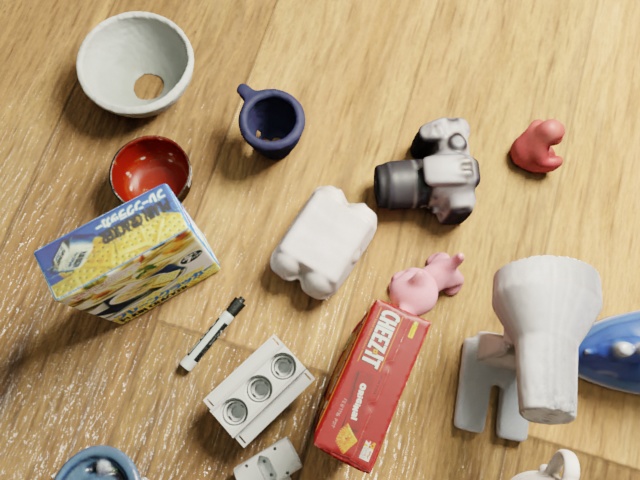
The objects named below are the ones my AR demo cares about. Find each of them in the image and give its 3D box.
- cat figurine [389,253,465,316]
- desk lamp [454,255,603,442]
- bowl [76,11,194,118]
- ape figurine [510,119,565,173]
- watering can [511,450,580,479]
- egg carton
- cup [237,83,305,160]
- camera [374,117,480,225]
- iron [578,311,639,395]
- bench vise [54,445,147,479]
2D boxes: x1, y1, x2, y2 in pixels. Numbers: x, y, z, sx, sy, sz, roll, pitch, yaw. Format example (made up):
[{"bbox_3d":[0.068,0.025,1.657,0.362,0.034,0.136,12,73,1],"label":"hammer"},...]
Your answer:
[{"bbox_3d":[0.138,0.058,0.754,0.128,0.118,0.067,-34,78,-9],"label":"cat figurine"},{"bbox_3d":[0.248,0.138,0.685,0.118,0.213,0.203,10,75,2],"label":"desk lamp"},{"bbox_3d":[-0.265,-0.247,0.849,0.167,0.075,0.167,0,75,-1],"label":"bowl"},{"bbox_3d":[0.320,-0.142,0.823,0.076,0.092,0.078,1,75,-1],"label":"ape figurine"},{"bbox_3d":[0.281,0.333,0.645,0.101,0.194,0.173,-13,76,-4],"label":"watering can"},{"bbox_3d":[0.007,0.003,0.791,0.107,0.069,0.150,30,77,7],"label":"egg carton"},{"bbox_3d":[-0.075,-0.163,0.820,0.092,0.095,0.117,-41,79,-10],"label":"cup"},{"bbox_3d":[0.145,-0.098,0.804,0.137,0.101,0.143,-3,75,-2],"label":"camera"},{"bbox_3d":[0.438,0.140,0.726,0.258,0.141,0.118,-2,75,-2],"label":"iron"},{"bbox_3d":[-0.219,0.295,0.632,0.207,0.220,0.121,3,75,0],"label":"bench vise"}]
